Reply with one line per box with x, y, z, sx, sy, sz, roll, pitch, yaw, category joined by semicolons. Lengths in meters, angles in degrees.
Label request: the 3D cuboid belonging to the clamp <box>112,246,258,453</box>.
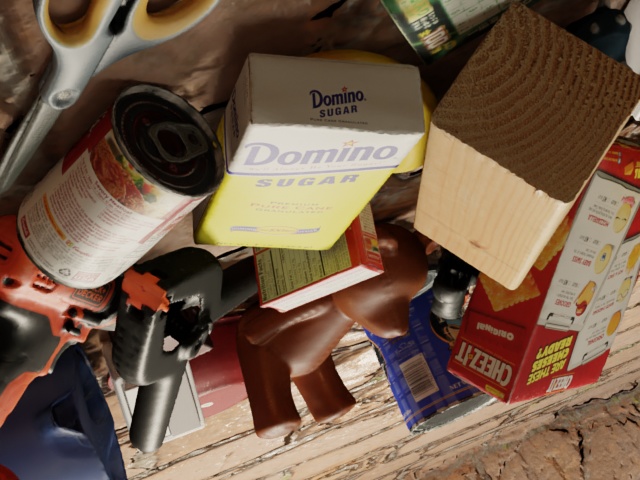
-0.096;0.066;0.695;0.164;0.036;0.210;-59;168;-5;clamp

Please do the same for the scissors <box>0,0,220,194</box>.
-0.103;-0.080;0.505;0.096;0.016;0.202;-14;159;-26;scissors

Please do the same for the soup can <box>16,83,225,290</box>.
-0.107;-0.026;0.564;0.068;0.068;0.102;-1;151;-49;soup can

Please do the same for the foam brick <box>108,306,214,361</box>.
-0.123;0.064;0.806;0.051;0.053;0.078;-26;161;7;foam brick

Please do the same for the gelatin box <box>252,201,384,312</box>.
-0.005;0.001;0.724;0.089;0.073;0.030;-25;154;32;gelatin box

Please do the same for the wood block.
0.122;-0.048;0.675;0.090;0.091;0.206;-54;170;-12;wood block

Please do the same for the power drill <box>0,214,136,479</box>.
-0.178;0.085;0.660;0.187;0.057;0.184;-63;154;-5;power drill

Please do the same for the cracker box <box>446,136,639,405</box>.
0.200;0.016;0.873;0.163;0.072;0.214;0;112;-50;cracker box

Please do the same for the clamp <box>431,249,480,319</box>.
0.121;0.010;0.888;0.120;0.039;0.171;-61;172;-10;clamp

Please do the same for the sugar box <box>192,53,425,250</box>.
-0.014;-0.042;0.605;0.093;0.048;0.176;2;162;-15;sugar box

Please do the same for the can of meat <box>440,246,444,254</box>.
0.174;0.003;0.992;0.102;0.057;0.083;-30;163;20;can of meat

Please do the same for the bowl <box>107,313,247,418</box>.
-0.111;0.128;0.987;0.162;0.055;0.162;-21;161;-8;bowl

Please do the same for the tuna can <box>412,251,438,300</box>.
0.069;0.034;0.982;0.086;0.034;0.086;-21;161;-8;tuna can

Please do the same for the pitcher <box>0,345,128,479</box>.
-0.279;0.186;0.842;0.242;0.145;0.149;-18;119;-5;pitcher

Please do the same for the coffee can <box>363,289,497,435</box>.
0.107;0.108;1.061;0.102;0.140;0.103;-21;161;-8;coffee can

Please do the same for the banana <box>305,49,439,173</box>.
0.040;-0.075;0.656;0.069;0.037;0.197;-26;161;4;banana
